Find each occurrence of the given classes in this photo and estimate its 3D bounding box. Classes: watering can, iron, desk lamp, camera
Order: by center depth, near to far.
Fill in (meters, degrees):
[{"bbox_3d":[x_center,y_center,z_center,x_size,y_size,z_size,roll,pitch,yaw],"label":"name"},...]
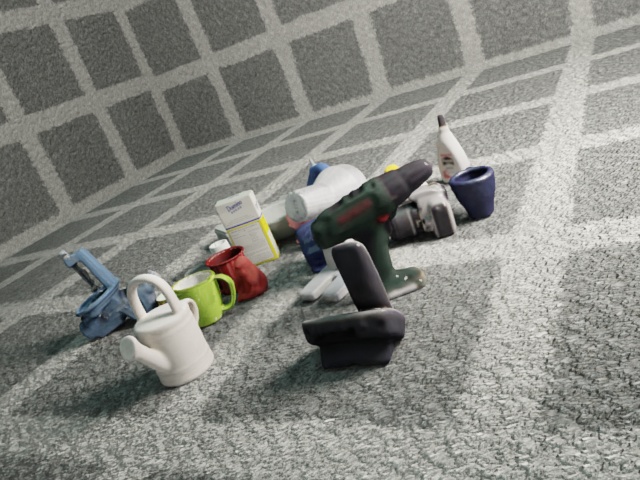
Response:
[{"bbox_3d":[-0.267,0.149,0.978,0.101,0.194,0.173,-19,20,7],"label":"watering can"},{"bbox_3d":[0.021,-0.022,1.105,0.117,0.214,0.204,-5,25,38],"label":"desk lamp"},{"bbox_3d":[0.202,-0.062,1.195,0.136,0.101,0.143,-18,20,9],"label":"camera"},{"bbox_3d":[0.031,-0.141,1.522,0.119,0.142,0.257,-26,20,-13],"label":"iron"}]

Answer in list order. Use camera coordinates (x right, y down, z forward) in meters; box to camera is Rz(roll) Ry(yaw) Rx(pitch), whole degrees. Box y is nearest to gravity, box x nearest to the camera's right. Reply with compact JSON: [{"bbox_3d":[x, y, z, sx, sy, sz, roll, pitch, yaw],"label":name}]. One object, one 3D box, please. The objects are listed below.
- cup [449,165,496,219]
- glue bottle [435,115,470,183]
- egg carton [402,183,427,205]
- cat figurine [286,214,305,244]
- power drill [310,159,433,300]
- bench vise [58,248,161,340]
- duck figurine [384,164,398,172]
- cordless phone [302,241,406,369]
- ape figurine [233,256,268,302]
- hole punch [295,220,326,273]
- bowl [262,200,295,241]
[{"bbox_3d":[0.319,-0.097,1.177,0.091,0.095,0.118,-16,20,15],"label":"cup"},{"bbox_3d":[0.315,-0.224,1.401,0.037,0.173,0.077,-36,24,-35],"label":"glue bottle"},{"bbox_3d":[0.186,-0.099,1.358,0.150,0.069,0.107,-15,20,17],"label":"egg carton"},{"bbox_3d":[-0.040,-0.059,1.413,0.067,0.118,0.128,-12,21,25],"label":"cat figurine"},{"bbox_3d":[0.110,-0.009,0.986,0.229,0.209,0.075,-21,19,1],"label":"power drill"},{"bbox_3d":[-0.474,0.097,1.293,0.208,0.220,0.121,-27,20,-17],"label":"bench vise"},{"bbox_3d":[0.188,-0.148,1.463,0.077,0.086,0.105,-2,27,43],"label":"duck figurine"},{"bbox_3d":[0.035,0.089,0.839,0.147,0.185,0.094,-14,21,21],"label":"cordless phone"},{"bbox_3d":[-0.153,0.077,1.207,0.076,0.092,0.077,-30,21,-24],"label":"ape figurine"},{"bbox_3d":[0.011,0.004,1.231,0.108,0.091,0.101,-22,19,-3],"label":"hole punch"},{"bbox_3d":[-0.101,-0.045,1.506,0.167,0.075,0.167,-19,19,7],"label":"bowl"}]
